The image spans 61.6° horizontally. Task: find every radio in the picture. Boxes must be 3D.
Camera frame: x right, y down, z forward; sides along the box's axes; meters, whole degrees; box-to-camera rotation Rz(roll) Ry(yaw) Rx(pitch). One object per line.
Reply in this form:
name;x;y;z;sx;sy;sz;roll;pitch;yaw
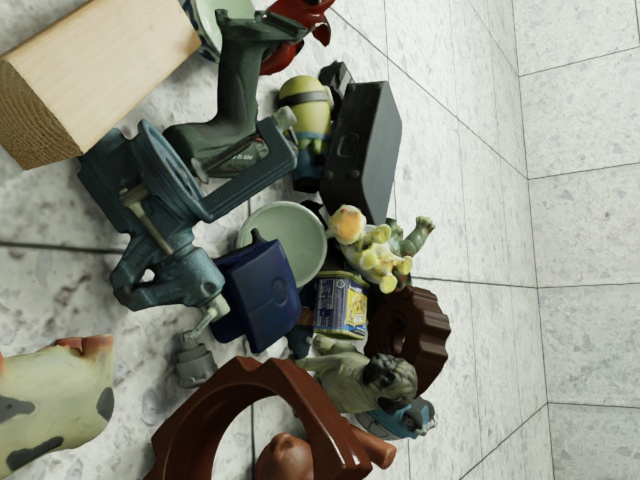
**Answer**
radio;0.069;-0.129;0.837;0.131;0.073;0.229;56;40;-53

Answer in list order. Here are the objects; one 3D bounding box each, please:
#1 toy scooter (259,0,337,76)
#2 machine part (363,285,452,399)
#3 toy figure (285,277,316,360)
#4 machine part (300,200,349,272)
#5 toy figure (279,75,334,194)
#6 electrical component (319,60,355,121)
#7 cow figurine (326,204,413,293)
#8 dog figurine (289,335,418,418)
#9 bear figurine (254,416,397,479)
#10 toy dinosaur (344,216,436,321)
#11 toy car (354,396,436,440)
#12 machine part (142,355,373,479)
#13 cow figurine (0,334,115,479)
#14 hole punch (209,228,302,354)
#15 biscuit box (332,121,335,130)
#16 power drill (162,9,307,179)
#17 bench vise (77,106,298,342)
toy scooter;-0.038;-0.297;0.773;0.075;0.184;0.135;52;9;8
machine part;0.132;0.160;0.854;0.056;0.179;0.179;17;67;-22
toy figure;-0.020;0.106;0.795;0.064;0.058;0.154;85;20;-46
machine part;-0.002;-0.002;0.812;0.084;0.039;0.139;17;41;-44
toy figure;-0.020;-0.164;0.829;0.089;0.082;0.180;15;74;-59
electrical component;0.035;-0.279;0.969;0.074;0.048;0.119;56;43;-38
cow figurine;0.055;0.001;0.766;0.068;0.098;0.167;-50;130;-10
dog figurine;0.073;0.205;0.802;0.172;0.191;0.121;-23;104;-59
bear figurine;0.002;0.311;0.729;0.120;0.132;0.195;-63;154;6
toy dinosaur;0.124;0.087;0.986;0.192;0.131;0.404;-36;124;-35
toy car;0.114;0.287;0.926;0.103;0.162;0.109;-55;157;17
machine part;-0.064;0.236;0.539;0.201;0.202;0.087;-45;146;4
cow figurine;-0.248;0.146;0.408;0.195;0.086;0.127;-3;80;-59
hole punch;-0.075;0.065;0.652;0.116;0.092;0.142;-26;104;-32
biscuit box;0.058;-0.193;0.973;0.059;0.063;0.203;62;38;-31
power drill;-0.085;-0.172;0.665;0.232;0.086;0.207;-22;145;-49
bench vise;-0.115;-0.040;0.534;0.223;0.241;0.129;56;-1;5
